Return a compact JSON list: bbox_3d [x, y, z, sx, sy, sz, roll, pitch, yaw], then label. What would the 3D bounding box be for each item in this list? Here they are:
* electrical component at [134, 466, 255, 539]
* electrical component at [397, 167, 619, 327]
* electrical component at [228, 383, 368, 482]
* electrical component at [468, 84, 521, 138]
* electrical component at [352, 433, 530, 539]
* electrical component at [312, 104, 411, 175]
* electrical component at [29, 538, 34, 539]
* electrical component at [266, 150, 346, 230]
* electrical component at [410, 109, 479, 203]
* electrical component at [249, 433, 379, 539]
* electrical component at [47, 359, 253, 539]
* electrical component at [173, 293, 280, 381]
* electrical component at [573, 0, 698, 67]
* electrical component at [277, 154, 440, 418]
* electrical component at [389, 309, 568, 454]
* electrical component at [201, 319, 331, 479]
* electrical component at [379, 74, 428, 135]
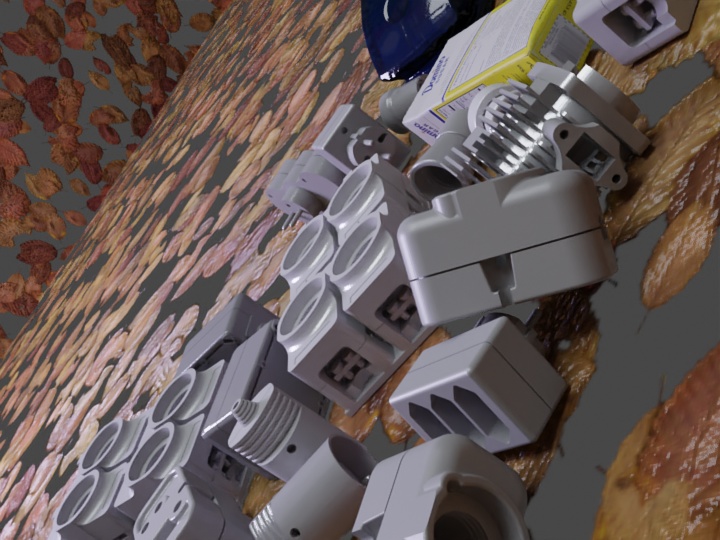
[{"bbox_3d":[-0.103,0.172,0.688,0.053,0.059,0.095,-55,18,-3],"label":"electrical component"},{"bbox_3d":[0.070,-0.014,0.525,0.095,0.059,0.054,-16,0,21],"label":"electrical component"},{"bbox_3d":[-0.040,0.100,0.628,0.043,0.081,0.043,-47,19,22],"label":"electrical component"},{"bbox_3d":[0.098,-0.098,0.702,0.045,0.045,0.055,-53,18,4],"label":"electrical component"},{"bbox_3d":[0.032,0.121,0.455,0.059,0.054,0.095,-33,27,47],"label":"electrical component"},{"bbox_3d":[0.006,-0.102,0.902,0.047,0.066,0.077,-55,18,-4],"label":"electrical component"},{"bbox_3d":[-0.256,0.292,0.803,0.150,0.089,0.061,-51,18,9],"label":"electrical component"},{"bbox_3d":[-0.050,-0.068,1.003,0.073,0.052,0.138,-60,19,-18],"label":"electrical component"},{"bbox_3d":[0.067,-0.082,0.757,0.044,0.044,0.065,-30,25,52],"label":"electrical component"},{"bbox_3d":[-0.026,0.134,0.593,0.081,0.043,0.043,-49,19,15],"label":"electrical component"},{"bbox_3d":[-0.159,0.154,0.829,0.186,0.060,0.105,-34,26,34],"label":"electrical component"},{"bbox_3d":[-0.094,0.065,0.858,0.096,0.062,0.061,-42,21,32],"label":"electrical component"},{"bbox_3d":[0.170,-0.175,0.653,0.056,0.050,0.089,-28,32,54],"label":"electrical component"},{"bbox_3d":[0.000,0.000,0.743,0.105,0.060,0.186,-48,19,18],"label":"electrical component"},{"bbox_3d":[0.065,0.047,0.521,0.066,0.047,0.076,-30,16,52],"label":"electrical component"},{"bbox_3d":[-0.060,0.085,0.736,0.061,0.062,0.096,-38,24,40],"label":"electrical component"},{"bbox_3d":[0.046,-0.143,0.926,0.046,0.040,0.040,-24,34,46],"label":"electrical component"}]
